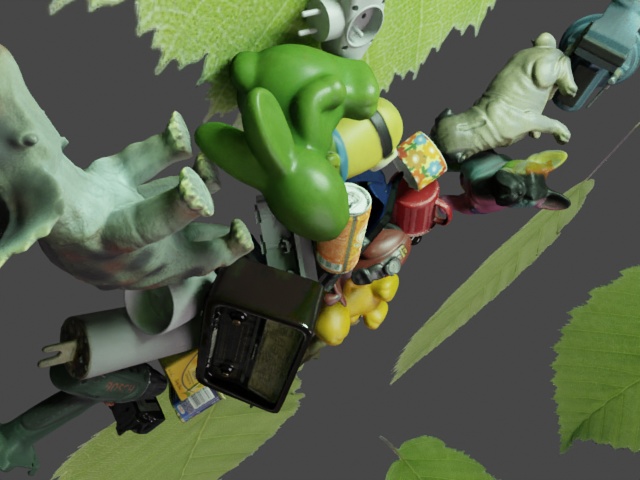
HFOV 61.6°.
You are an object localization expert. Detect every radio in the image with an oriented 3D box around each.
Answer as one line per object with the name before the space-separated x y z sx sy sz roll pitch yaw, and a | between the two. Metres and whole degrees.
radio | -0.084 0.127 0.690 0.229 0.131 0.073 110 1 -45

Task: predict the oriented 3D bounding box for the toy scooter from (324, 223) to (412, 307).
toy scooter | 0.059 0.047 0.858 0.184 0.135 0.075 -20 118 20

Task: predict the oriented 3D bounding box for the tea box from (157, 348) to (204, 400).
tea box | -0.206 0.182 0.855 0.098 0.068 0.169 -30 155 -20

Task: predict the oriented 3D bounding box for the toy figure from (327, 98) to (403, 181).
toy figure | 0.020 -0.107 0.629 0.180 0.082 0.089 -22 152 -26

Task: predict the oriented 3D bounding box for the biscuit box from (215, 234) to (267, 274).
biscuit box | -0.117 0.078 0.796 0.059 0.063 0.202 -26 155 -28

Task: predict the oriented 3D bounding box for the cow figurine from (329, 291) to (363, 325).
cow figurine | 0.066 0.129 1.109 0.167 0.098 0.068 -7 136 -49

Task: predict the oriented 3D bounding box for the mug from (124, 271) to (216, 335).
mug | -0.172 0.055 0.669 0.109 0.081 0.107 -56 164 21

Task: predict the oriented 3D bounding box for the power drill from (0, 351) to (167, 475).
power drill | -0.339 0.238 0.757 0.207 0.086 0.231 -30 155 -8

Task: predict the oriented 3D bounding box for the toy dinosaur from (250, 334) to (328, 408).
toy dinosaur | -0.075 0.212 1.001 0.198 0.105 0.470 -41 161 -23

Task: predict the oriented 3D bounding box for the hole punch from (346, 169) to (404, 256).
hole punch | 0.050 -0.048 0.795 0.142 0.092 0.116 -57 -177 35

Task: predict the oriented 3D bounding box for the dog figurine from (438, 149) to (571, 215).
dog figurine | 0.303 -0.096 0.868 0.191 0.219 0.108 -16 104 -40

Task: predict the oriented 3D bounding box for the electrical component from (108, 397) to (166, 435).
electrical component | -0.299 0.286 0.906 0.048 0.075 0.119 -38 152 7

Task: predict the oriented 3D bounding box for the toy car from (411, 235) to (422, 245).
toy car | 0.124 0.024 1.051 0.073 0.056 0.201 6 131 -50

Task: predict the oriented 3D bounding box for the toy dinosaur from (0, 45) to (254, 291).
toy dinosaur | -0.177 -0.009 0.496 0.192 0.131 0.404 -22 161 -2

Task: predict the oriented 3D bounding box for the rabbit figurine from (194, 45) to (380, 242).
rabbit figurine | -0.018 -0.085 0.472 0.121 0.170 0.159 -27 151 36

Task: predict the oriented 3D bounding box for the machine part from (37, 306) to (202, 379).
machine part | -0.234 0.120 0.690 0.243 0.079 0.079 -6 141 -49

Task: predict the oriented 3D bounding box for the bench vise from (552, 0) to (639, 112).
bench vise | 0.436 -0.315 0.802 0.240 0.129 0.223 -49 154 -28

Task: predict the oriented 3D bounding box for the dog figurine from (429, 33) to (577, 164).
dog figurine | 0.256 -0.205 0.790 0.191 0.172 0.121 -6 -173 -8

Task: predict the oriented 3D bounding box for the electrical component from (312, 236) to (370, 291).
electrical component | -0.002 -0.002 0.739 0.058 0.115 0.134 -33 161 -52

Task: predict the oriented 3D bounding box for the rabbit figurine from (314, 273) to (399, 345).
rabbit figurine | 0.038 0.107 0.954 0.173 0.162 0.121 -47 169 -41
